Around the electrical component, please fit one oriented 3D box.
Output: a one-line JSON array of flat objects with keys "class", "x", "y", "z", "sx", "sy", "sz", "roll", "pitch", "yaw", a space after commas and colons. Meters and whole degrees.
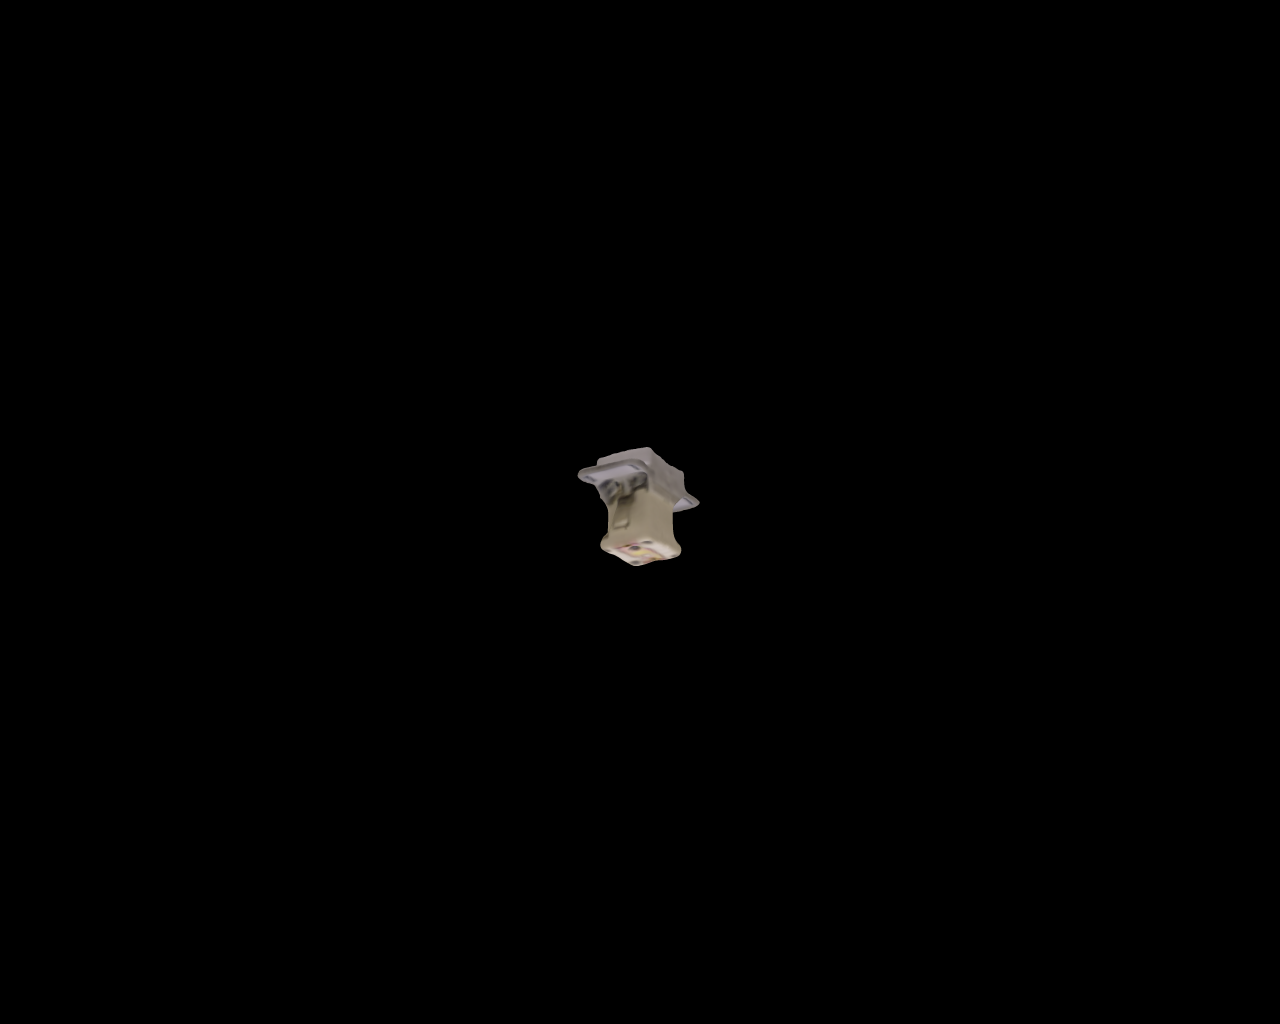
[{"class": "electrical component", "x": 0.001, "y": -0.003, "z": 0.650, "sx": 0.042, "sy": 0.064, "sz": 0.081, "roll": -13, "pitch": -26, "yaw": 29}]
